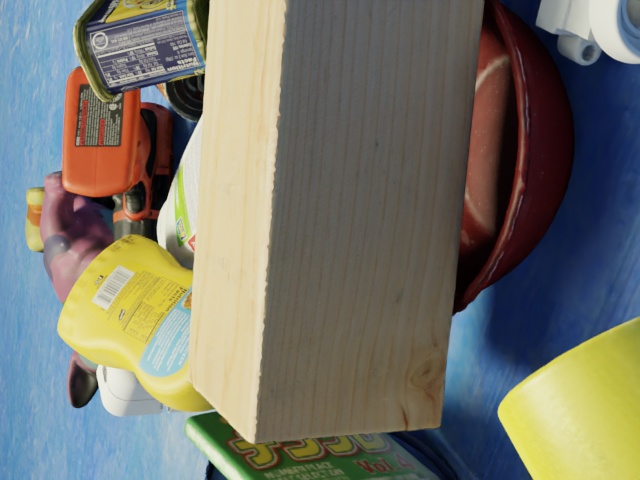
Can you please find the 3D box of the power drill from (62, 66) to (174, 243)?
[{"bbox_3d":[-0.157,-0.046,0.864,0.187,0.057,0.184,84,-175,-76],"label":"power drill"}]

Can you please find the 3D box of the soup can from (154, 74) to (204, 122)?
[{"bbox_3d":[-0.100,-0.140,0.818,0.102,0.068,0.068,-130,46,-53],"label":"soup can"}]

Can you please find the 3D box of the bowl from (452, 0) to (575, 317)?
[{"bbox_3d":[0.067,-0.043,0.495,0.162,0.055,0.162,2,93,64],"label":"bowl"}]

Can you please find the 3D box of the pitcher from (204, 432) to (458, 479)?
[{"bbox_3d":[-0.008,0.217,0.592,0.145,0.148,0.243,38,129,39],"label":"pitcher"}]

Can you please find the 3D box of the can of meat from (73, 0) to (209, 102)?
[{"bbox_3d":[-0.104,-0.142,0.711,0.102,0.084,0.057,-76,-29,-55],"label":"can of meat"}]

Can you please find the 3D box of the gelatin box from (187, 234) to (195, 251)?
[{"bbox_3d":[-0.035,0.018,0.654,0.089,0.030,0.073,55,145,3],"label":"gelatin box"}]

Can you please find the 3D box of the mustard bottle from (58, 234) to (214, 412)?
[{"bbox_3d":[-0.092,0.065,0.735,0.192,0.058,0.096,22,67,38],"label":"mustard bottle"}]

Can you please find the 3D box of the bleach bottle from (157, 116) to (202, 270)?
[{"bbox_3d":[-0.071,-0.041,0.771,0.251,0.068,0.102,142,127,-61],"label":"bleach bottle"}]

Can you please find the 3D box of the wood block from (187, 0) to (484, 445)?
[{"bbox_3d":[0.003,-0.029,0.460,0.090,0.090,0.206,-156,68,-63],"label":"wood block"}]
